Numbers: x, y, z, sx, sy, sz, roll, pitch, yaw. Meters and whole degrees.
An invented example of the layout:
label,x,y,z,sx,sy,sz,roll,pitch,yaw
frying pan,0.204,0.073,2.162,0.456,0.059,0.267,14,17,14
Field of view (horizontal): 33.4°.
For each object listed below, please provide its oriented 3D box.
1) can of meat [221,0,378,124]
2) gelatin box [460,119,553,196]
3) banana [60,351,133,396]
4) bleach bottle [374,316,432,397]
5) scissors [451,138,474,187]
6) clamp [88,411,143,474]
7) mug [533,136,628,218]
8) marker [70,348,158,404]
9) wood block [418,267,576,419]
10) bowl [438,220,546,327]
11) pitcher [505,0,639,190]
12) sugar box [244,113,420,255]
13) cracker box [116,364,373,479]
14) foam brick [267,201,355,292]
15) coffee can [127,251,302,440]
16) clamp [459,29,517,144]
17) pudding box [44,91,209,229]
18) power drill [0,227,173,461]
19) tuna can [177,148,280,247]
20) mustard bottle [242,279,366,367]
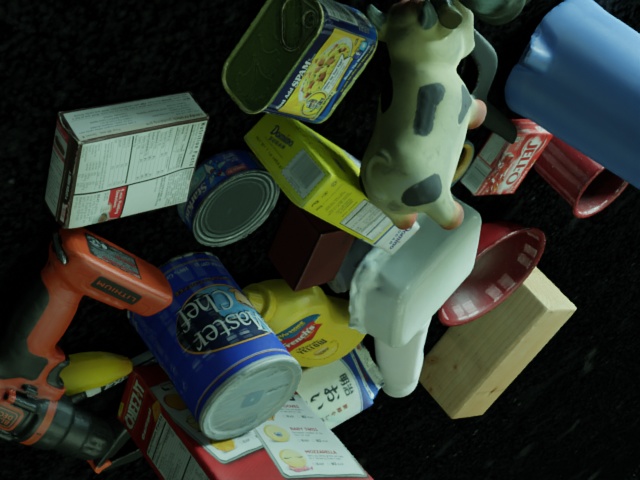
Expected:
label,x,y,z,sx,sy,sz,roll,pitch,yaw
can of meat,-0.013,-0.142,0.826,0.083,0.057,0.102,5,129,-53
gelatin box,0.204,-0.090,1.161,0.073,0.030,0.089,-5,136,-45
banana,-0.260,0.142,0.952,0.197,0.037,0.070,-29,153,-19
bleach bottle,0.096,0.125,1.267,0.251,0.068,0.102,87,16,-56
scissors,0.130,-0.043,1.156,0.096,0.016,0.201,-35,150,-8
clamp,-0.164,0.184,1.112,0.171,0.039,0.120,-37,144,-9
mug,0.304,-0.082,1.230,0.093,0.082,0.117,-45,150,8
marker,-0.197,0.129,1.021,0.121,0.020,0.020,-25,147,-23
wood block,0.233,0.137,1.437,0.090,0.090,0.206,5,127,-52
bowl,0.191,0.029,1.279,0.162,0.055,0.162,-28,148,-19
pitcher,0.313,-0.121,1.028,0.149,0.243,0.145,-37,149,-17
sugar box,0.015,-0.049,0.943,0.048,0.093,0.176,-46,150,14
cracker box,-0.070,0.202,1.006,0.163,0.214,0.072,1,120,-41
foam brick,-0.007,0.001,1.028,0.052,0.051,0.078,-13,141,-40
coffee can,-0.097,0.094,0.962,0.102,0.140,0.103,-28,148,-20
clamp,0.135,-0.130,1.017,0.164,0.036,0.210,-30,144,-25
pudding box,-0.146,-0.061,0.805,0.113,0.039,0.090,-17,143,-36
power drill,-0.206,0.091,0.876,0.184,0.057,0.188,32,103,-36
tuna can,-0.079,-0.036,0.915,0.086,0.034,0.086,-28,148,-19
mustard bottle,-0.031,0.082,1.098,0.096,0.058,0.191,-27,153,18
